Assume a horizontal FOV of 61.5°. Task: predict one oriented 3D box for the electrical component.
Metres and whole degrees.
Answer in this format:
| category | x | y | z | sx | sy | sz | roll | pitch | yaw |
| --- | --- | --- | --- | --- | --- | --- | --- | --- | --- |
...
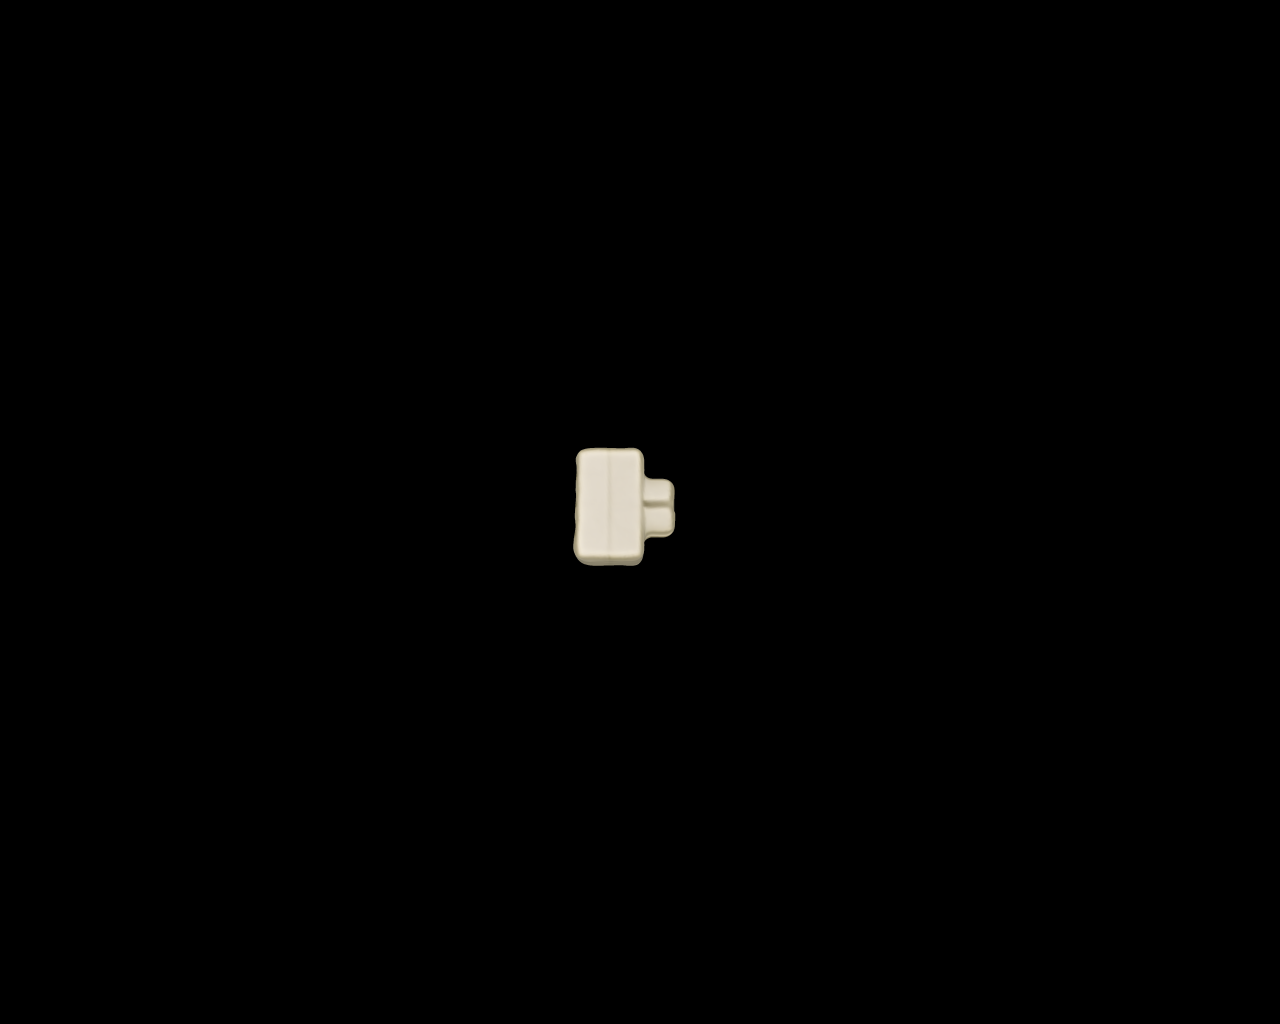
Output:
| category | x | y | z | sx | sy | sz | roll | pitch | yaw |
| --- | --- | --- | --- | --- | --- | --- | --- | --- | --- |
| electrical component | 0.001 | -0.003 | 0.650 | 0.077 | 0.065 | 0.047 | 0 | -7 | 0 |
